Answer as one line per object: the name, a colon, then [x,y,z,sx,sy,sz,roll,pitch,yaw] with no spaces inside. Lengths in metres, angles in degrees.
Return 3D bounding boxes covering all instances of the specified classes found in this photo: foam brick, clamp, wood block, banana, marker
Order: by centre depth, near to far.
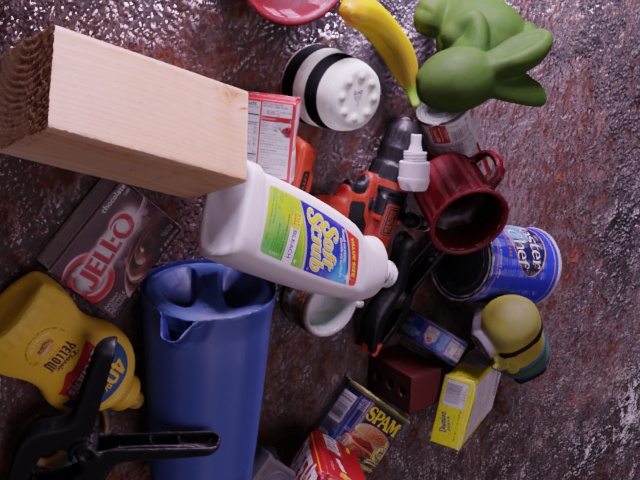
wood block: [-0.170,-0.106,0.940,0.205,0.090,0.091,13,71,-43]
clamp: [-0.211,0.196,1.018,0.210,0.036,0.164,-38,117,18]
banana: [0.066,-0.214,1.128,0.037,0.069,0.197,-28,148,16]
marker: [0.114,-0.021,1.247,0.020,0.020,0.121,-68,167,4]
clamp: [0.099,0.060,1.288,0.120,0.039,0.172,-5,127,-49]
foam brick: [0.104,0.172,1.324,0.051,0.078,0.053,-15,117,-38]

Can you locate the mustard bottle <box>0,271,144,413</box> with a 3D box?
mustard bottle: [-0.234,0.114,1.020,0.096,0.058,0.191,-48,133,-4]

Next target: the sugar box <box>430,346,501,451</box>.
sugar box: [0.195,0.199,1.388,0.176,0.048,0.093,-24,128,-68]

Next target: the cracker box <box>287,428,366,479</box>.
cracker box: [-0.036,0.333,1.194,0.072,0.164,0.214,34,93,-9]

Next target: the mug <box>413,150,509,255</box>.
mug: [0.161,-0.053,1.199,0.093,0.081,0.117,21,120,-33]

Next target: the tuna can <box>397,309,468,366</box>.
tuna can: [0.139,0.122,1.327,0.086,0.086,0.034,34,86,-44]

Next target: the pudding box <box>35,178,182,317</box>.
pudding box: [-0.200,0.004,1.015,0.113,0.039,0.090,-55,133,-9]

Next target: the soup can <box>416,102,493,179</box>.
soup can: [0.158,-0.117,1.252,0.068,0.069,0.102,-41,130,-20]

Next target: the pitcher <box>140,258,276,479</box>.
pitcher: [-0.114,0.146,1.102,0.149,0.145,0.243,-7,117,-25]

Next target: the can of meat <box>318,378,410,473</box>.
can of meat: [0.050,0.231,1.319,0.084,0.058,0.102,-54,133,-5]

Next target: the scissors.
scissors: [-0.262,0.255,1.087,0.096,0.016,0.202,3,106,-40]

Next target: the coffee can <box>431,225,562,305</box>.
coffee can: [0.222,0.030,1.346,0.140,0.103,0.103,6,104,-42]

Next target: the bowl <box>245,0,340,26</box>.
bowl: [-0.034,-0.289,1.019,0.161,0.055,0.162,-17,119,-35]

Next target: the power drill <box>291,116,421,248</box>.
power drill: [0.025,-0.061,1.169,0.187,0.057,0.184,12,97,-42]

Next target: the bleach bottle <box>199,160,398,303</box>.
bleach bottle: [-0.007,0.001,1.080,0.250,0.068,0.102,19,78,-45]

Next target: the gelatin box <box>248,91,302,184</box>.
gelatin box: [-0.060,-0.103,1.068,0.030,0.073,0.089,-58,155,-70]
